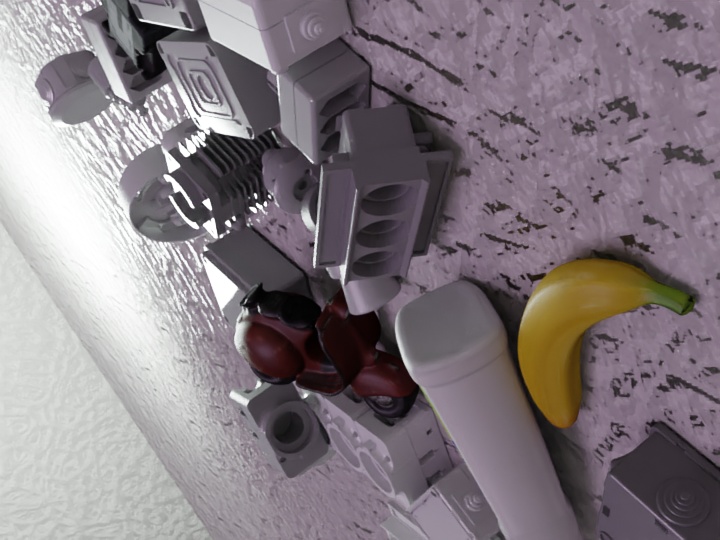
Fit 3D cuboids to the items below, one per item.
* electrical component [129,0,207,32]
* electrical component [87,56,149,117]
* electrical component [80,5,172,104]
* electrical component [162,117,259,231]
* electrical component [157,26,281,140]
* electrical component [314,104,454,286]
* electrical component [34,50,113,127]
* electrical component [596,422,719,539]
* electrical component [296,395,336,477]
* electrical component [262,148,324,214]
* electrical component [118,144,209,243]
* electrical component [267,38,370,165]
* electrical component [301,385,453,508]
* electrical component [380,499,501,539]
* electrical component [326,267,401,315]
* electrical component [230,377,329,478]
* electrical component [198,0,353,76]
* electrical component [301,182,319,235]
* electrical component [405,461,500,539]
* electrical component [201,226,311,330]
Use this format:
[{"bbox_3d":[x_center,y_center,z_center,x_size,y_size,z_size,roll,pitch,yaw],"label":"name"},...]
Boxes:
[{"bbox_3d":[-0.137,-0.231,0.757,0.109,0.056,0.108,26,144,53],"label":"electrical component"},{"bbox_3d":[-0.238,-0.185,1.074,0.078,0.040,0.040,51,159,12],"label":"electrical component"},{"bbox_3d":[-0.224,-0.209,0.996,0.076,0.047,0.083,31,149,46],"label":"electrical component"},{"bbox_3d":[-0.131,-0.086,0.969,0.059,0.054,0.095,33,150,47],"label":"electrical component"},{"bbox_3d":[-0.091,-0.145,0.783,0.113,0.057,0.078,21,140,57],"label":"electrical component"},{"bbox_3d":[0.010,-0.048,0.691,0.121,0.079,0.063,99,162,-62],"label":"electrical component"},{"bbox_3d":[-0.305,-0.194,1.157,0.051,0.080,0.080,58,160,10],"label":"electrical component"},{"bbox_3d":[0.188,0.152,0.632,0.100,0.048,0.099,42,156,32],"label":"electrical component"},{"bbox_3d":[-0.050,0.166,1.115,0.053,0.095,0.059,46,158,24],"label":"electrical component"},{"bbox_3d":[-0.056,-0.075,0.834,0.062,0.048,0.048,43,157,48],"label":"electrical component"},{"bbox_3d":[-0.182,-0.074,1.047,0.064,0.099,0.099,49,160,35],"label":"electrical component"},{"bbox_3d":[-0.035,-0.123,0.709,0.076,0.047,0.065,46,158,24],"label":"electrical component"},{"bbox_3d":[0.010,0.148,1.002,0.150,0.062,0.089,29,147,50],"label":"electrical component"},{"bbox_3d":[0.084,0.264,1.013,0.121,0.063,0.078,27,146,52],"label":"electrical component"},{"bbox_3d":[0.000,0.000,0.822,0.055,0.045,0.045,62,159,-15],"label":"electrical component"},{"bbox_3d":[-0.075,0.145,1.020,0.056,0.050,0.089,12,132,63],"label":"electrical component"},{"bbox_3d":[-0.052,-0.168,0.657,0.096,0.062,0.061,35,152,43],"label":"electrical component"},{"bbox_3d":[-0.015,-0.046,0.785,0.045,0.045,0.055,59,160,-10],"label":"electrical component"},{"bbox_3d":[0.091,0.201,0.914,0.061,0.061,0.096,52,151,13],"label":"electrical component"},{"bbox_3d":[-0.096,0.028,1.060,0.109,0.056,0.108,39,154,38],"label":"electrical component"}]
